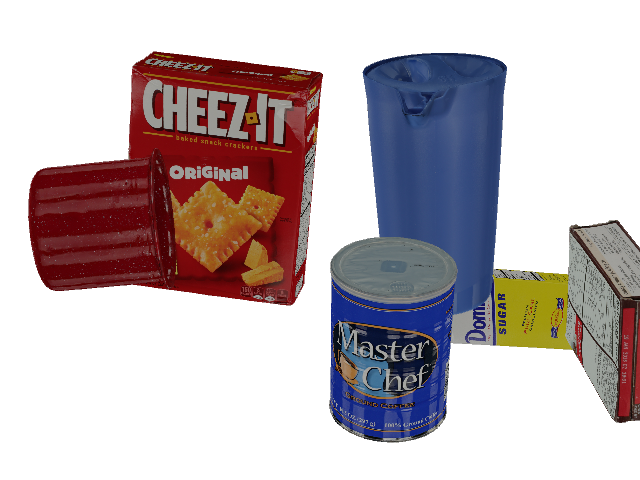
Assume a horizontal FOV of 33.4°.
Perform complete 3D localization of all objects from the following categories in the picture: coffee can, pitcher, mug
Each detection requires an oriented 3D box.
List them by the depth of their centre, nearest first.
[{"bbox_3d":[-0.142,-0.010,0.712,0.081,0.093,0.117,-6,-2,-1],"label":"mug"},{"bbox_3d":[0.059,0.082,0.893,0.103,0.140,0.103,0,27,0],"label":"coffee can"},{"bbox_3d":[0.116,-0.059,1.044,0.149,0.243,0.145,-14,25,-24],"label":"pitcher"}]

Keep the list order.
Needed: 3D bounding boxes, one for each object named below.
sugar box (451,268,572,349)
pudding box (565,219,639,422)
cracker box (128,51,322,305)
[{"bbox_3d":[0.244,0.085,1.338,0.176,0.093,0.048,3,19,-14],"label":"sugar box"},{"bbox_3d":[0.192,0.050,0.690,0.039,0.090,0.113,-5,25,-4],"label":"pudding box"},{"bbox_3d":[-0.091,-0.055,0.987,0.164,0.214,0.072,8,22,7],"label":"cracker box"}]
